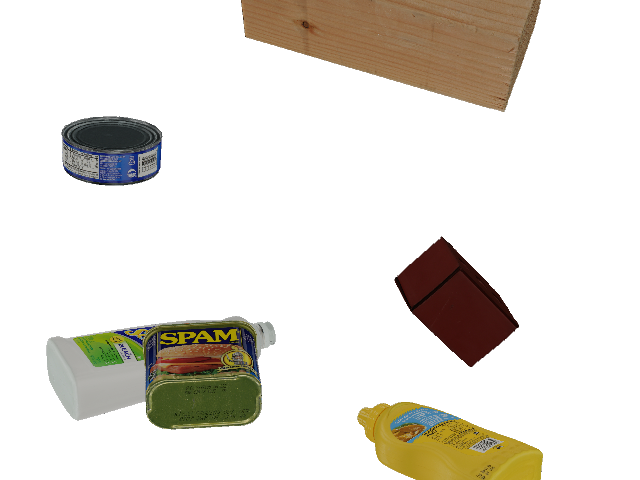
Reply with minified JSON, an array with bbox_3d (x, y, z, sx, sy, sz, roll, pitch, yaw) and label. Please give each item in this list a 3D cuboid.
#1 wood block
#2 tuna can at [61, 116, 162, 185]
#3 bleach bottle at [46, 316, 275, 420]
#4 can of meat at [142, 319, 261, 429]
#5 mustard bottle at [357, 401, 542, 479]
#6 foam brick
[{"bbox_3d":[0.053,-0.180,0.782,0.206,0.090,0.091,18,-27,11],"label":"wood block"},{"bbox_3d":[-0.181,-0.078,0.929,0.086,0.034,0.086,5,25,-2],"label":"tuna can"},{"bbox_3d":[-0.171,0.128,1.200,0.250,0.068,0.103,-12,31,-29],"label":"bleach bottle"},{"bbox_3d":[-0.102,0.116,0.918,0.102,0.057,0.084,-3,28,-7],"label":"can of meat"},{"bbox_3d":[0.111,0.200,1.032,0.096,0.058,0.192,-16,24,-42],"label":"mustard bottle"},{"bbox_3d":[0.104,0.048,0.819,0.078,0.051,0.053,43,11,-27],"label":"foam brick"}]
